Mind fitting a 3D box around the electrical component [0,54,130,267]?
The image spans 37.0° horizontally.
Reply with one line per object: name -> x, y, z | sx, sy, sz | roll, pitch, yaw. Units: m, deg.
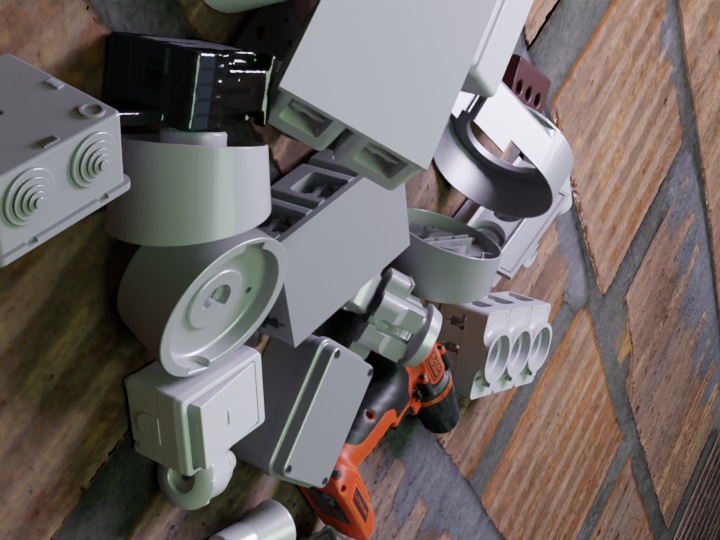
electrical component -> -0.175, -0.058, 0.528 | 0.100, 0.100, 0.048 | -40, 149, -41

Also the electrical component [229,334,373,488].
electrical component -> -0.046, 0.109, 0.849 | 0.078, 0.057, 0.113 | 36, 74, -57

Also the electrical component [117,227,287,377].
electrical component -> -0.106, 0.008, 0.693 | 0.108, 0.060, 0.108 | -41, 155, -24

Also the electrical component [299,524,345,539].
electrical component -> -0.027, 0.272, 0.932 | 0.062, 0.096, 0.061 | -35, 141, -3

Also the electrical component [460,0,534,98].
electrical component -> 0.067, -0.198, 0.823 | 0.056, 0.109, 0.108 | 36, 75, -60

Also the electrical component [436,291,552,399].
electrical component -> 0.139, 0.076, 1.114 | 0.150, 0.062, 0.089 | -4, 108, -57

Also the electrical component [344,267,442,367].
electrical component -> 0.031, 0.045, 0.894 | 0.078, 0.057, 0.058 | -59, -167, 13

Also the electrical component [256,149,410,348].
electrical component -> -0.032, -0.026, 0.798 | 0.150, 0.062, 0.089 | -41, 137, -40

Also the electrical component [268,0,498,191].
electrical component -> 0.020, -0.159, 0.717 | 0.105, 0.060, 0.186 | 28, 68, -13

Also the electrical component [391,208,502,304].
electrical component -> 0.073, -0.015, 0.937 | 0.099, 0.099, 0.064 | -28, 134, -49

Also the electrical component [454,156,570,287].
electrical component -> 0.139, -0.043, 1.045 | 0.121, 0.079, 0.063 | -51, 162, -30

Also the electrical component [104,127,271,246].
electrical component -> -0.102, -0.052, 0.645 | 0.099, 0.099, 0.064 | -11, 108, -55

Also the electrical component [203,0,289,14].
electrical component -> -0.062, -0.215, 0.679 | 0.099, 0.064, 0.099 | -6, 97, -61

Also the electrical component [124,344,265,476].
electrical component -> -0.105, 0.089, 0.743 | 0.096, 0.061, 0.061 | -33, 131, -46

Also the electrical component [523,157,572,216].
electrical component -> 0.189, -0.087, 1.127 | 0.079, 0.044, 0.077 | -51, 142, -31

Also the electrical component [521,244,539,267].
electrical component -> 0.155, -0.025, 1.103 | 0.040, 0.046, 0.040 | -32, 130, -47

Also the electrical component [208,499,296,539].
electrical component -> -0.088, 0.214, 0.852 | 0.065, 0.044, 0.044 | -19, 121, -47

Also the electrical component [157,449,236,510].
electrical component -> -0.112, 0.144, 0.777 | 0.062, 0.048, 0.048 | -6, 110, -66

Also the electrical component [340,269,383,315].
electrical component -> 0.000, 0.000, 0.881 | 0.078, 0.040, 0.040 | -65, 148, -12
